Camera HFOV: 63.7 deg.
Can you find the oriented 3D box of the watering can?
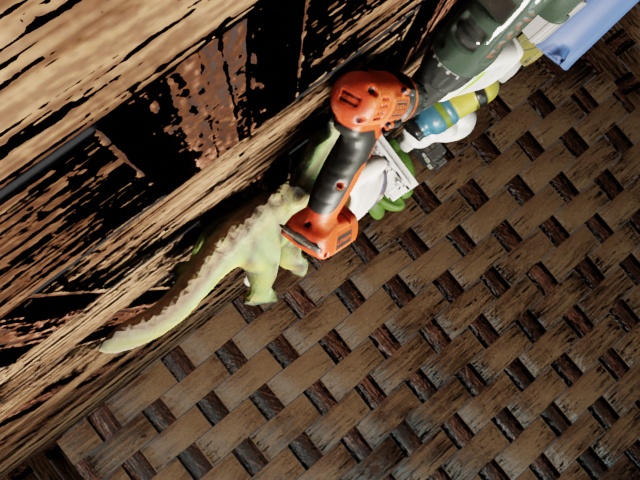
[{"bbox_3d":[0.003,-0.048,0.948,0.342,0.104,0.227,-41,178,32],"label":"watering can"}]

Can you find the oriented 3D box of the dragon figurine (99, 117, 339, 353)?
[{"bbox_3d":[-0.055,-0.038,0.578,0.239,0.122,0.416,-59,172,25],"label":"dragon figurine"}]

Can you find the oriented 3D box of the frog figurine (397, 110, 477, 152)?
[{"bbox_3d":[0.245,-0.235,1.081,0.160,0.121,0.138,-50,-162,-3],"label":"frog figurine"}]
